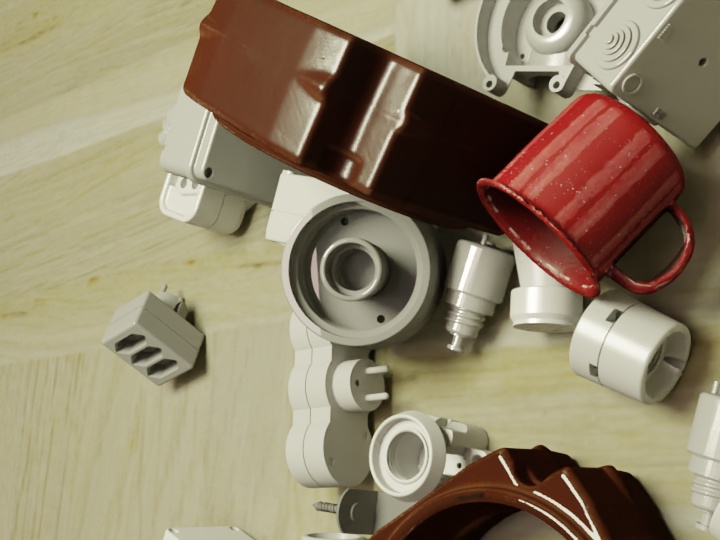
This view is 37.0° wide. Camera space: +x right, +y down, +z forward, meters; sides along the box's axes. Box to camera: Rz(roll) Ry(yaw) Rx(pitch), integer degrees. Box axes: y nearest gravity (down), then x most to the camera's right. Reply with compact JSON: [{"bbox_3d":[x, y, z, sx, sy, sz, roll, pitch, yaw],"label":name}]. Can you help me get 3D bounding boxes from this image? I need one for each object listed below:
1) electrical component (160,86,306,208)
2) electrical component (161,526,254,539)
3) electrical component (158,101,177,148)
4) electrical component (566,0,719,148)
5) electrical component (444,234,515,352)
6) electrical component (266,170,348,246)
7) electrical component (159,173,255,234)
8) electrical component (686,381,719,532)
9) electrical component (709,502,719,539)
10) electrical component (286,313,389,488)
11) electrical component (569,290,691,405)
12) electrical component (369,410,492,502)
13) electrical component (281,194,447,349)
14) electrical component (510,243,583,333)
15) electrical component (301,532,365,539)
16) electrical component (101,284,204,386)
[{"bbox_3d":[-0.088,-0.095,0.837,0.057,0.113,0.078,18,91,47],"label":"electrical component"},{"bbox_3d":[-0.094,0.234,0.777,0.113,0.078,0.057,22,97,44],"label":"electrical component"},{"bbox_3d":[-0.154,-0.129,0.955,0.062,0.043,0.043,-30,60,35],"label":"electrical component"},{"bbox_3d":[0.182,-0.127,0.610,0.099,0.100,0.048,-52,37,19],"label":"electrical component"},{"bbox_3d":[0.074,0.015,0.708,0.040,0.040,0.078,19,92,44],"label":"electrical component"},{"bbox_3d":[-0.014,-0.032,0.787,0.096,0.062,0.061,13,87,44],"label":"electrical component"},{"bbox_3d":[-0.119,-0.081,0.898,0.054,0.059,0.095,21,93,44],"label":"electrical component"},{"bbox_3d":[0.195,0.101,0.575,0.040,0.040,0.078,14,88,44],"label":"electrical component"},{"bbox_3d":[0.225,0.107,0.503,0.060,0.108,0.108,46,110,33],"label":"electrical component"},{"bbox_3d":[-0.008,0.082,0.757,0.074,0.052,0.138,-12,70,40],"label":"electrical component"},{"bbox_3d":[0.156,0.045,0.617,0.047,0.055,0.055,27,97,40],"label":"electrical component"},{"bbox_3d":[0.043,0.122,0.696,0.078,0.057,0.058,8,84,43],"label":"electrical component"},{"bbox_3d":[0.000,0.000,0.708,0.108,0.060,0.108,0,89,11],"label":"electrical component"},{"bbox_3d":[0.116,0.009,0.669,0.045,0.045,0.055,-6,75,41],"label":"electrical component"},{"bbox_3d":[-0.019,0.216,0.740,0.044,0.044,0.065,-5,80,42],"label":"electrical component"},{"bbox_3d":[-0.169,0.045,0.913,0.047,0.066,0.076,-28,32,34],"label":"electrical component"}]
